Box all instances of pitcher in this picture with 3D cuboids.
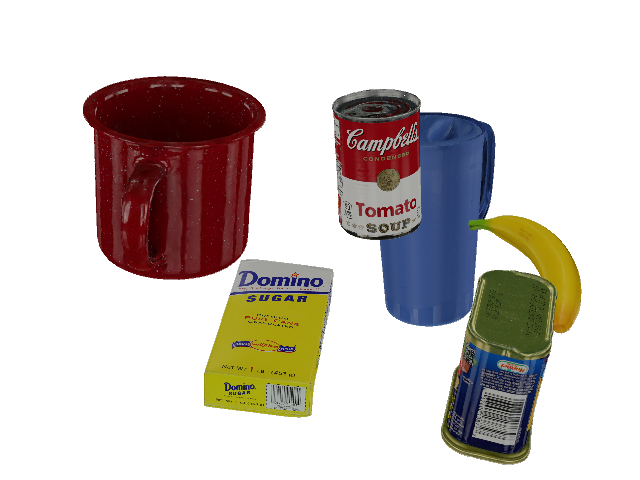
[{"bbox_3d":[0.137,-0.028,1.283,0.149,0.243,0.145,-1,24,6],"label":"pitcher"}]

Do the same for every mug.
[{"bbox_3d":[-0.079,-0.027,0.553,0.093,0.081,0.117,7,29,4],"label":"mug"}]

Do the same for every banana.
[{"bbox_3d":[0.228,0.025,1.113,0.069,0.037,0.198,-30,38,-2],"label":"banana"}]

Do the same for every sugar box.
[{"bbox_3d":[-0.043,0.083,0.963,0.093,0.048,0.176,6,35,3],"label":"sugar box"}]

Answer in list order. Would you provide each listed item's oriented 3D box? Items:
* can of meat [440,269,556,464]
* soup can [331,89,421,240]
[{"bbox_3d":[0.116,0.077,0.685,0.057,0.084,0.102,12,30,9],"label":"can of meat"},{"bbox_3d":[0.045,-0.060,0.838,0.068,0.102,0.068,-3,26,1],"label":"soup can"}]
